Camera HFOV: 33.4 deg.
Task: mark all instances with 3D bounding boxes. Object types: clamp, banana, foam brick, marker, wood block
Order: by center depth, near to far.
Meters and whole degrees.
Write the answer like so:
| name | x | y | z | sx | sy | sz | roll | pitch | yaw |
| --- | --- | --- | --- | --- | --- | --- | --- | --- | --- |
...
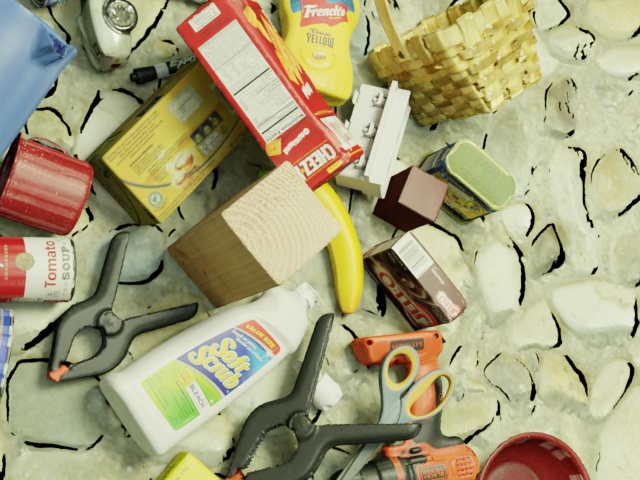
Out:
| name | x | y | z | sx | sy | sz | roll | pitch | yaw |
| --- | --- | --- | --- | --- | --- | --- | --- | --- | --- |
| wood block | -0.073 | 0.000 | 1.101 | 0.090 | 0.206 | 0.090 | -42 | 97 | -23 |
| clamp | -0.212 | 0.089 | 1.121 | 0.120 | 0.039 | 0.171 | 37 | 75 | -7 |
| clamp | -0.019 | 0.189 | 1.150 | 0.210 | 0.036 | 0.164 | -31 | 74 | -1 |
| marker | -0.157 | -0.196 | 1.206 | 0.121 | 0.020 | 0.020 | -17 | 87 | -24 |
| banana | 0.005 | -0.012 | 1.232 | 0.069 | 0.037 | 0.198 | -33 | 92 | -6 |
| foam brick | 0.106 | -0.048 | 1.255 | 0.053 | 0.078 | 0.051 | 29 | 72 | -15 |

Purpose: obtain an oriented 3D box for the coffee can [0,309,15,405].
| name | x | y | z | sx | sy | sz | roll | pitch | yaw |
| --- | --- | --- | --- | --- | --- | --- | --- | --- | --- |
| coffee can | -0.372 | 0.107 | 1.016 | 0.140 | 0.103 | 0.103 | 10 | 77 | -21 |

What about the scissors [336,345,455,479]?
| name | x | y | z | sx | sy | sz | roll | pitch | yaw |
| --- | --- | --- | --- | --- | --- | --- | --- | --- | --- |
| scissors | 0.059 | 0.193 | 1.169 | 0.201 | 0.016 | 0.096 | -33 | 89 | -17 |

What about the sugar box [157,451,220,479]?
| name | x | y | z | sx | sy | sz | roll | pitch | yaw |
| --- | --- | --- | --- | --- | --- | --- | --- | --- | --- |
| sugar box | -0.107 | 0.314 | 1.118 | 0.176 | 0.048 | 0.093 | 43 | 68 | -9 |

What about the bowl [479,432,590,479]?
| name | x | y | z | sx | sy | sz | roll | pitch | yaw |
| --- | --- | --- | --- | --- | --- | --- | --- | --- | --- |
| bowl | 0.241 | 0.308 | 1.257 | 0.161 | 0.055 | 0.162 | 4 | 79 | -22 |

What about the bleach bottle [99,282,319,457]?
| name | x | y | z | sx | sy | sz | roll | pitch | yaw |
| --- | --- | --- | --- | --- | --- | --- | --- | --- | --- |
| bleach bottle | -0.106 | 0.119 | 1.145 | 0.250 | 0.068 | 0.102 | -37 | 102 | -26 |

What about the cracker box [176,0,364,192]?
| name | x | y | z | sx | sy | sz | roll | pitch | yaw |
| --- | --- | --- | --- | --- | --- | --- | --- | --- | --- |
| cracker box | -0.045 | -0.155 | 1.130 | 0.072 | 0.164 | 0.213 | -36 | 92 | 12 |

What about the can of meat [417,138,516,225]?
| name | x | y | z | sx | sy | sz | roll | pitch | yaw |
| --- | --- | --- | --- | --- | --- | --- | --- | --- | --- |
| can of meat | 0.174 | -0.070 | 1.284 | 0.102 | 0.084 | 0.057 | 39 | 69 | -11 |

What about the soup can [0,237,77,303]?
| name | x | y | z | sx | sy | sz | roll | pitch | yaw |
| --- | --- | --- | --- | --- | --- | --- | --- | --- | --- |
| soup can | -0.303 | 0.030 | 1.078 | 0.102 | 0.069 | 0.068 | 2 | 80 | -23 |

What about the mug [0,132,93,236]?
| name | x | y | z | sx | sy | sz | roll | pitch | yaw |
| --- | --- | --- | --- | --- | --- | --- | --- | --- | --- |
| mug | -0.285 | -0.061 | 1.099 | 0.081 | 0.093 | 0.117 | 20 | 37 | -23 |

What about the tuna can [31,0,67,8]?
| name | x | y | z | sx | sy | sz | roll | pitch | yaw |
| --- | --- | --- | --- | --- | --- | --- | --- | --- | --- |
| tuna can | -0.293 | -0.292 | 1.131 | 0.033 | 0.086 | 0.086 | -22 | 89 | -27 |

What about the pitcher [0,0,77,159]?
| name | x | y | z | sx | sy | sz | roll | pitch | yaw |
| --- | --- | --- | --- | --- | --- | --- | --- | --- | --- |
| pitcher | -0.362 | -0.128 | 1.042 | 0.145 | 0.149 | 0.243 | 32 | 84 | -12 |

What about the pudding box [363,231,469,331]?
| name | x | y | z | sx | sy | sz | roll | pitch | yaw |
| --- | --- | --- | --- | --- | --- | --- | --- | --- | --- |
| pudding box | 0.107 | 0.049 | 1.231 | 0.039 | 0.090 | 0.113 | -39 | 96 | -25 |

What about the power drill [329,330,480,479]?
| name | x | y | z | sx | sy | sz | roll | pitch | yaw |
| --- | --- | --- | --- | --- | --- | --- | --- | --- | --- |
| power drill | 0.085 | 0.201 | 1.214 | 0.184 | 0.057 | 0.187 | -5 | 84 | -23 |

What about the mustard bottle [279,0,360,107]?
| name | x | y | z | sx | sy | sz | roll | pitch | yaw |
| --- | --- | --- | --- | --- | --- | --- | --- | --- | --- |
| mustard bottle | -0.002 | -0.259 | 1.259 | 0.096 | 0.058 | 0.191 | 10 | 76 | -13 |
